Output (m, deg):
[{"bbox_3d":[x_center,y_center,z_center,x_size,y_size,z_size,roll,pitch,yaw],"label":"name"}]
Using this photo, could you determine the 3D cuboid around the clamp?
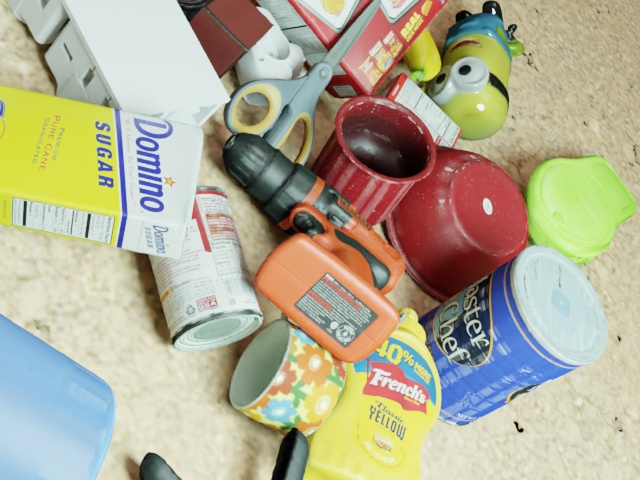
[{"bbox_3d":[-0.055,0.205,0.683,0.120,0.039,0.171,2,64,-22],"label":"clamp"}]

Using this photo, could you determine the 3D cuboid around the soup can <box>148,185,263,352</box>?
[{"bbox_3d":[-0.086,0.021,0.766,0.068,0.069,0.102,1,62,-42],"label":"soup can"}]

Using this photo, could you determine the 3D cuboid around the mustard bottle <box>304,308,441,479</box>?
[{"bbox_3d":[0.046,0.124,0.819,0.096,0.058,0.191,34,43,-11],"label":"mustard bottle"}]

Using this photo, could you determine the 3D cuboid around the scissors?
[{"bbox_3d":[-0.017,-0.146,0.912,0.096,0.016,0.201,31,75,-31],"label":"scissors"}]

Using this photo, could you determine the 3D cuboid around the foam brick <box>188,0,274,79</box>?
[{"bbox_3d":[-0.088,-0.165,0.889,0.051,0.078,0.053,45,43,-10],"label":"foam brick"}]

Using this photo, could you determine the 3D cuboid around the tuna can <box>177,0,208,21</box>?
[{"bbox_3d":[-0.135,-0.225,0.922,0.086,0.034,0.086,23,49,-29],"label":"tuna can"}]

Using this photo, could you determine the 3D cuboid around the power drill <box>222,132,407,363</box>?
[{"bbox_3d":[-0.005,0.001,0.811,0.184,0.057,0.187,39,17,-13],"label":"power drill"}]

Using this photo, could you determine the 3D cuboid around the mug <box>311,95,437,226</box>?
[{"bbox_3d":[0.046,-0.072,0.927,0.093,0.082,0.117,33,50,-1],"label":"mug"}]

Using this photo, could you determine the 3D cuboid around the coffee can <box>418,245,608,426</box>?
[{"bbox_3d":[0.149,0.081,0.880,0.102,0.141,0.103,23,49,-29],"label":"coffee can"}]

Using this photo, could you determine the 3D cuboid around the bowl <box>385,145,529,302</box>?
[{"bbox_3d":[0.139,-0.021,0.984,0.161,0.055,0.162,12,66,-30],"label":"bowl"}]

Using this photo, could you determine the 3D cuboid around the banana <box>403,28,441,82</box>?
[{"bbox_3d":[0.080,-0.233,1.107,0.198,0.037,0.069,64,13,26],"label":"banana"}]

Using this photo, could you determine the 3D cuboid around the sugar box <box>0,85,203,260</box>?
[{"bbox_3d":[-0.170,-0.049,0.710,0.176,0.048,0.093,9,53,-8],"label":"sugar box"}]

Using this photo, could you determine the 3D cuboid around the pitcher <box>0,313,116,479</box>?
[{"bbox_3d":[-0.231,0.060,0.565,0.242,0.145,0.149,35,86,-24],"label":"pitcher"}]

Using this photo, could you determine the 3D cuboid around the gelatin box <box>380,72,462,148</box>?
[{"bbox_3d":[0.093,-0.112,1.051,0.089,0.030,0.073,43,41,-12],"label":"gelatin box"}]

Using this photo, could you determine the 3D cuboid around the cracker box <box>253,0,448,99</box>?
[{"bbox_3d":[0.013,-0.261,0.975,0.213,0.072,0.164,48,69,-26],"label":"cracker box"}]
